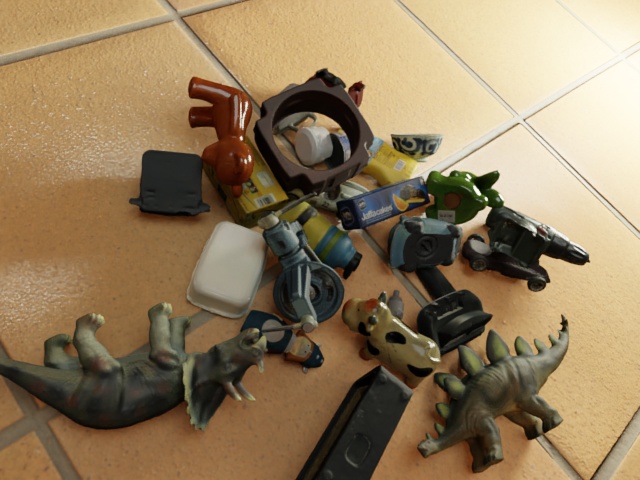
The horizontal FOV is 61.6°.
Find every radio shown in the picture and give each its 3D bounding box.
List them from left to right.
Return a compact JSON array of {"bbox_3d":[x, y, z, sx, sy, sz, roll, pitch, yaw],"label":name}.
[{"bbox_3d":[0.049,0.308,0.822,0.073,0.131,0.229,35,55,2],"label":"radio"}]

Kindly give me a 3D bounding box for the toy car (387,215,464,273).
[{"bbox_3d":[0.201,-0.003,1.085,0.162,0.109,0.103,-4,25,-18],"label":"toy car"}]

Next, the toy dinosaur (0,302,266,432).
[{"bbox_3d":[-0.283,0.205,0.785,0.405,0.131,0.192,-10,63,-18],"label":"toy dinosaur"}]

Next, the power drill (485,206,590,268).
[{"bbox_3d":[0.450,-0.001,1.131,0.232,0.086,0.207,33,28,23],"label":"power drill"}]

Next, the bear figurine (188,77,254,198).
[{"bbox_3d":[-0.182,-0.182,0.975,0.132,0.120,0.196,6,63,-10],"label":"bear figurine"}]

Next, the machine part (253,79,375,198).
[{"bbox_3d":[-0.013,-0.197,1.053,0.201,0.087,0.201,-28,81,-17],"label":"machine part"}]

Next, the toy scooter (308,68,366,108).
[{"bbox_3d":[0.042,-0.325,1.210,0.184,0.135,0.075,42,57,10],"label":"toy scooter"}]

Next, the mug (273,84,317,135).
[{"bbox_3d":[-0.068,-0.272,1.178,0.109,0.081,0.107,45,67,5],"label":"mug"}]

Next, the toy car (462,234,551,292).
[{"bbox_3d":[0.397,0.052,1.151,0.202,0.053,0.089,20,35,-9],"label":"toy car"}]

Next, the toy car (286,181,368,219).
[{"bbox_3d":[0.005,-0.098,1.104,0.202,0.056,0.073,17,56,-10],"label":"toy car"}]

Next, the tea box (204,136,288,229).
[{"bbox_3d":[-0.148,-0.112,1.051,0.098,0.068,0.170,-21,67,-29],"label":"tea box"}]

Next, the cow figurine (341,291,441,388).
[{"bbox_3d":[0.122,0.168,0.938,0.195,0.127,0.085,34,51,0],"label":"cow figurine"}]

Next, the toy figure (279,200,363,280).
[{"bbox_3d":[-0.001,-0.005,1.023,0.180,0.089,0.082,33,14,7],"label":"toy figure"}]

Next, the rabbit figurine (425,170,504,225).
[{"bbox_3d":[0.314,-0.113,1.171,0.159,0.121,0.170,-5,21,26],"label":"rabbit figurine"}]

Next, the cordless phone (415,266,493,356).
[{"bbox_3d":[0.227,0.121,1.046,0.146,0.088,0.184,-18,56,-27],"label":"cordless phone"}]

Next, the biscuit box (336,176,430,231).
[{"bbox_3d":[0.129,-0.074,1.078,0.203,0.059,0.062,-21,97,-33],"label":"biscuit box"}]

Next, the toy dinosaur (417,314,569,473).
[{"bbox_3d":[0.339,0.264,0.972,0.471,0.105,0.199,-16,63,-32],"label":"toy dinosaur"}]

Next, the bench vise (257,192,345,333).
[{"bbox_3d":[-0.033,0.062,0.888,0.129,0.223,0.241,-17,23,4],"label":"bench vise"}]

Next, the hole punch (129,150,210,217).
[{"bbox_3d":[-0.278,-0.101,1.000,0.142,0.092,0.115,4,88,-20],"label":"hole punch"}]

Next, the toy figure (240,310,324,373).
[{"bbox_3d":[-0.060,0.174,0.915,0.154,0.058,0.064,28,93,-3],"label":"toy figure"}]
